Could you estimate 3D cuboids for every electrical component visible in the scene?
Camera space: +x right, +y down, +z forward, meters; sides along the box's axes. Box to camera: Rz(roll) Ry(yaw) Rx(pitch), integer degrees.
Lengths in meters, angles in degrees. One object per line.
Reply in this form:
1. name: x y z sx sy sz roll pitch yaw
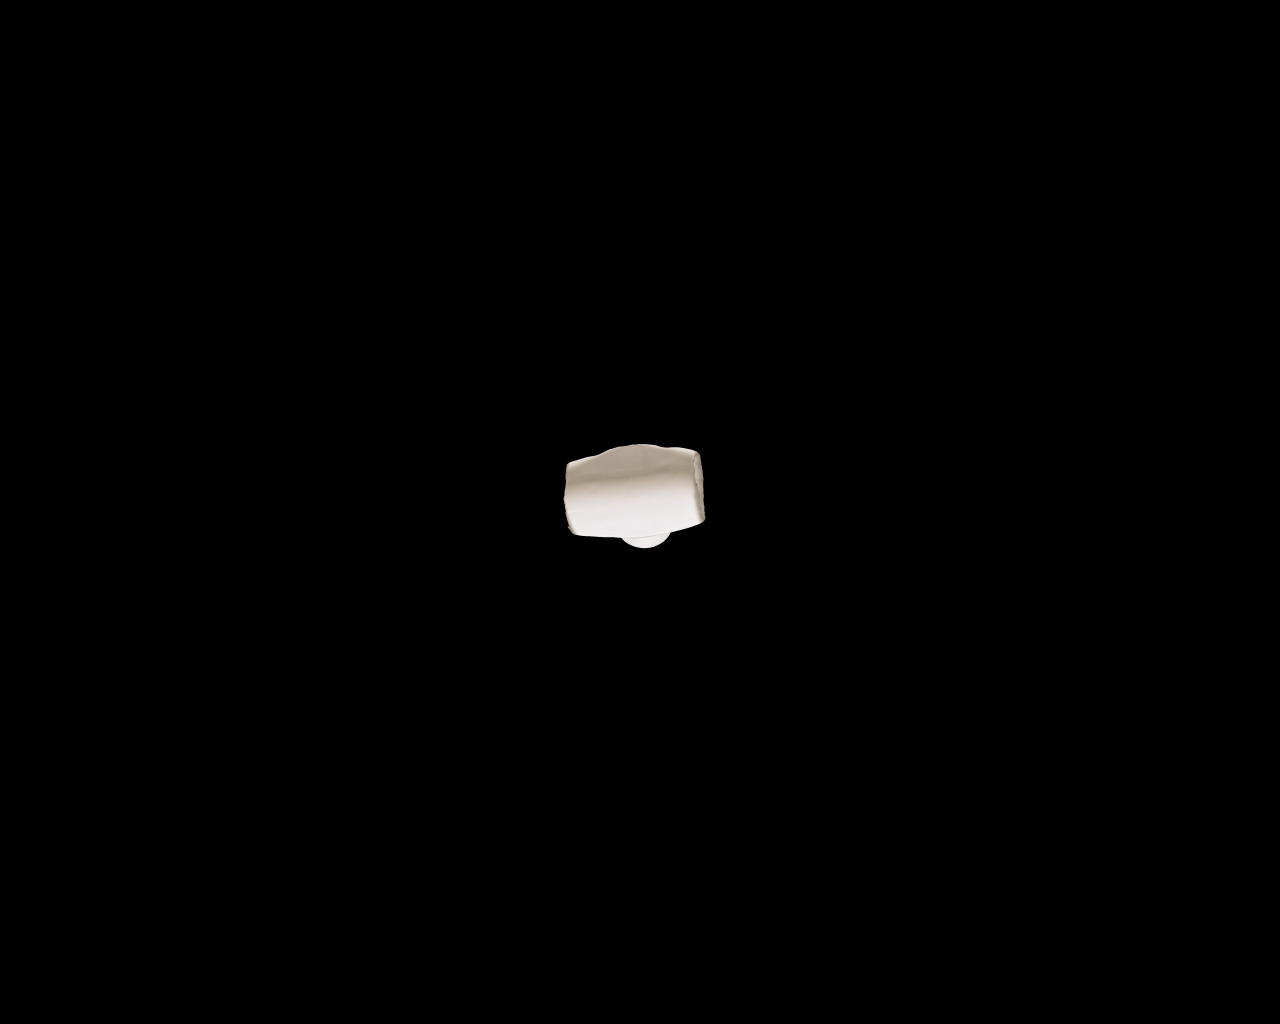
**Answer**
1. electrical component: 0.001 -0.003 0.650 0.077 0.044 0.079 -6 -32 9
